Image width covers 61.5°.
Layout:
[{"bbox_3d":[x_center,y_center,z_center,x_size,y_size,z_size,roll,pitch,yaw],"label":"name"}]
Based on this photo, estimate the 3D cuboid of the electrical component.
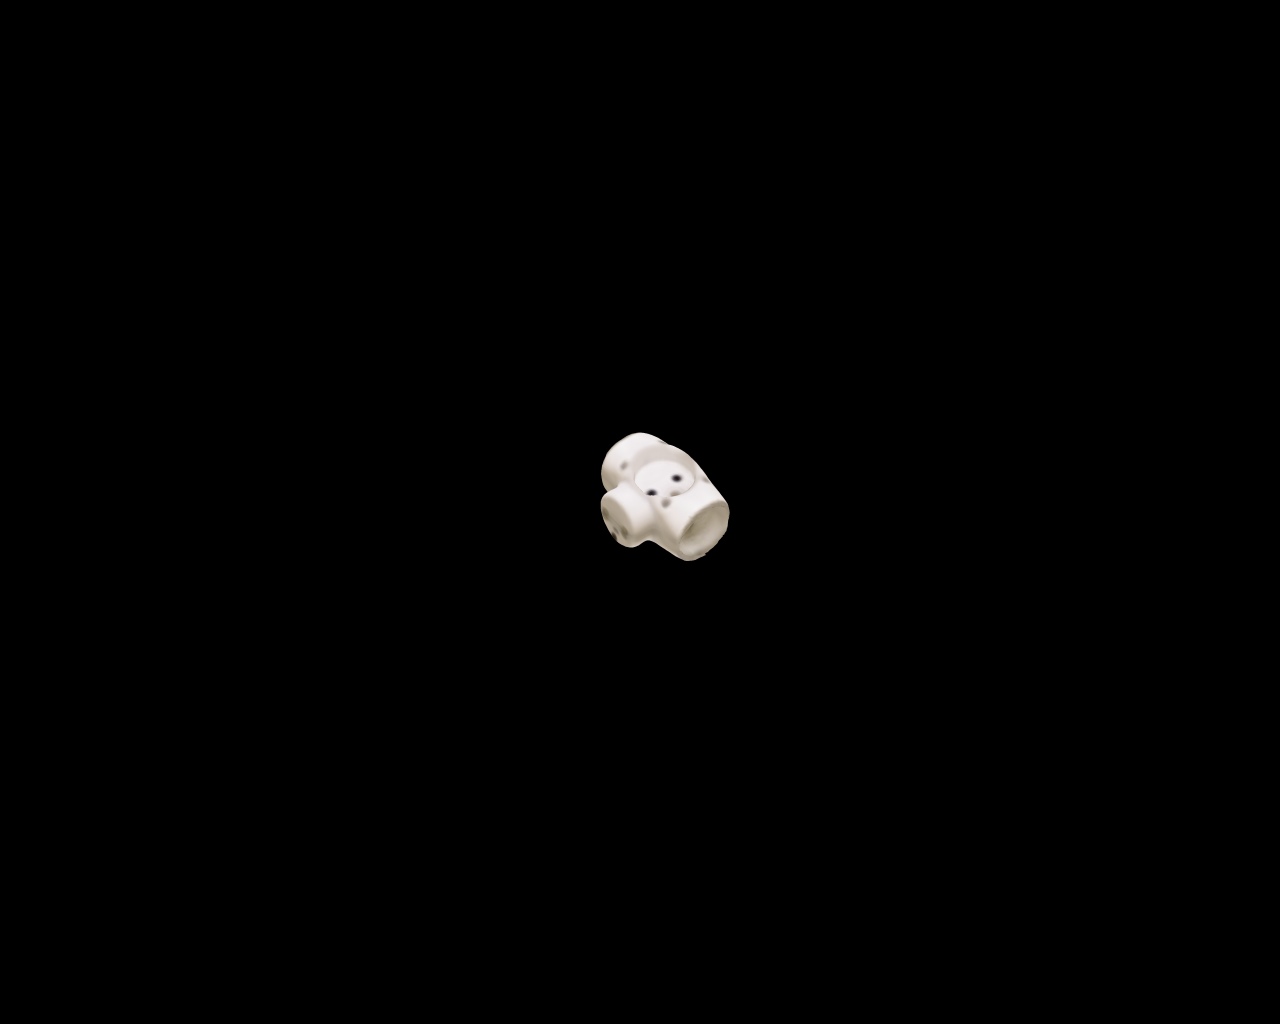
[{"bbox_3d":[0.001,-0.003,0.650,0.079,0.044,0.077,-30,54,-24],"label":"electrical component"}]
